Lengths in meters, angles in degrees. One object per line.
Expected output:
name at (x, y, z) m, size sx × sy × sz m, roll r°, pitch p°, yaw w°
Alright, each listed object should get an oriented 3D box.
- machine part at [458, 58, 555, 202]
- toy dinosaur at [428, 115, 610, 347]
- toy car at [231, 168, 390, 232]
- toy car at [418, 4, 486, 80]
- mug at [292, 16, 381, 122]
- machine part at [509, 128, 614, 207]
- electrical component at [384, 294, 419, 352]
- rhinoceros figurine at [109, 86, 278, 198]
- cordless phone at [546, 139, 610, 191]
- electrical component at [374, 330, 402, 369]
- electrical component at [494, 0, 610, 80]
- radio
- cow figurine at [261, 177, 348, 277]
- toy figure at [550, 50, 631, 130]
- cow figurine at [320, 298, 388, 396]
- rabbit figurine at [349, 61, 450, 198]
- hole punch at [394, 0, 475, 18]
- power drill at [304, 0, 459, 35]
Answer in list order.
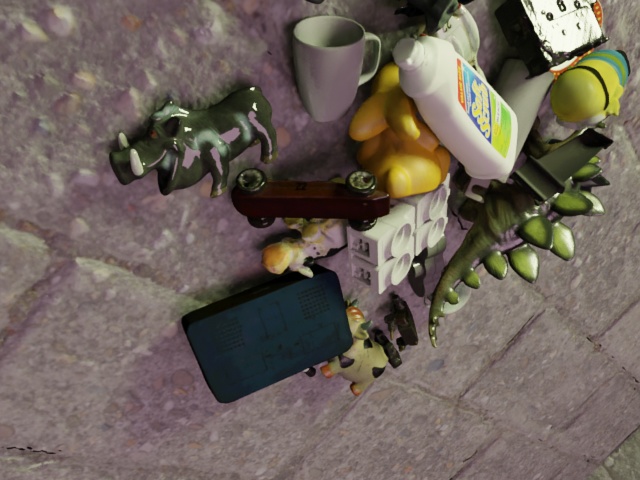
machine part at (0.272, -0.174, 0.792) m, size 0.079 × 0.079 × 0.243 m, roll 14°, pitch 105°, yaw -38°
toy dinosaur at (0.305, -0.040, 0.841) m, size 0.471 × 0.199 × 0.105 m, roll -47°, pitch 136°, yaw 4°
toy car at (-0.012, -0.054, 0.684) m, size 0.202 × 0.053 × 0.089 m, roll 0°, pitch 144°, yaw 8°
toy car at (0.176, -0.222, 0.708) m, size 0.073 × 0.056 × 0.201 m, roll -42°, pitch 149°, yaw 2°
mug at (0.018, -0.200, 0.638) m, size 0.109 × 0.081 × 0.107 m, roll -21°, pitch 142°, yaw -24°
machine part at (0.352, -0.111, 0.779) m, size 0.139 × 0.084 × 0.039 m, roll -34°, pitch 140°, yaw 5°
electrical component at (0.148, 0.156, 0.979) m, size 0.045 × 0.078 × 0.102 m, roll -20°, pitch 140°, yaw 11°
rhinoceros figurine at (-0.138, -0.108, 0.607) m, size 0.190 × 0.073 × 0.111 m, roll -28°, pitch 134°, yaw -12°
cordless phone at (0.409, -0.080, 0.976) m, size 0.146 × 0.089 × 0.184 m, roll 18°, pitch 123°, yaw -40°
electrical component at (0.130, 0.210, 1.011) m, size 0.021 × 0.063 × 0.093 m, roll -31°, pitch 134°, yaw -9°
electrical component at (0.304, -0.297, 0.714) m, size 0.115 × 0.058 × 0.134 m, roll -28°, pitch 94°, yaw -15°
radio at (-0.072, 0.134, 0.789) m, size 0.230 × 0.073 × 0.131 m, roll -20°, pitch 100°, yaw -16°
cow figurine at (-0.003, -0.003, 0.774) m, size 0.167 × 0.068 × 0.098 m, roll -39°, pitch 139°, yaw -1°
toy figure at (0.396, -0.229, 0.789) m, size 0.089 × 0.082 × 0.180 m, roll 50°, pitch 59°, yaw -9°
cow figurine at (0.055, 0.183, 0.933) m, size 0.127 × 0.086 × 0.194 m, roll -39°, pitch 132°, yaw 7°
rabbit figurine at (0.093, -0.144, 0.693) m, size 0.162 × 0.122 × 0.173 m, roll -22°, pitch 114°, yaw -62°
hole punch at (0.143, -0.330, 0.619) m, size 0.142 × 0.092 × 0.115 m, roll -24°, pitch 169°, yaw -20°
power drill at (0.073, -0.317, 0.515) m, size 0.207 × 0.086 × 0.232 m, roll 33°, pitch 115°, yaw 0°
